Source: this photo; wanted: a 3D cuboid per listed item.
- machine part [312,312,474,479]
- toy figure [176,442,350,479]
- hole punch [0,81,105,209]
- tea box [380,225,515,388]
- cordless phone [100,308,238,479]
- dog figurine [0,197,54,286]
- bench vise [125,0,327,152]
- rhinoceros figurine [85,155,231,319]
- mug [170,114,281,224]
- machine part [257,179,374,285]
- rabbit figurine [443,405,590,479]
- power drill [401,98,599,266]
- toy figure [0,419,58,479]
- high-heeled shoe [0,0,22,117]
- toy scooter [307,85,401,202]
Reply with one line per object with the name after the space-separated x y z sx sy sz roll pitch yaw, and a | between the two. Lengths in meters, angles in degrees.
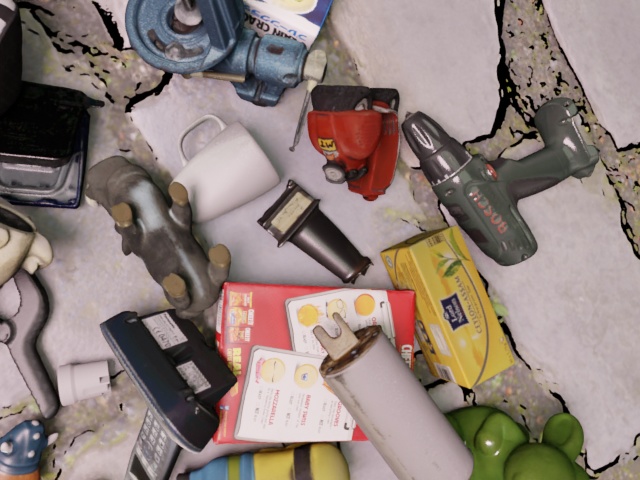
0.077 0.173 0.536 0.079 0.079 0.243 -38 96 -15 | machine part
-0.058 0.257 0.554 0.180 0.089 0.082 -2 77 -10 | toy figure
-0.296 -0.096 0.543 0.142 0.092 0.116 3 54 -12 | hole punch
0.144 0.075 0.625 0.068 0.098 0.169 -23 92 -15 | tea box
-0.173 0.173 0.539 0.147 0.184 0.088 42 30 29 | cordless phone
-0.347 0.040 0.447 0.172 0.121 0.190 31 92 -9 | dog figurine
-0.101 -0.211 0.527 0.224 0.240 0.129 26 82 5 | bench vise
-0.165 -0.010 0.544 0.073 0.112 0.190 -36 82 -23 | rhinoceros figurine
-0.115 -0.075 0.582 0.107 0.081 0.109 -39 98 -6 | mug
-0.001 -0.002 0.626 0.139 0.039 0.084 38 69 -6 | machine part
0.219 0.253 0.588 0.159 0.170 0.121 -4 86 -14 | rabbit figurine
0.235 -0.100 0.676 0.207 0.086 0.232 -32 94 -19 | power drill
-0.303 0.244 0.509 0.058 0.064 0.154 13 82 1 | toy figure
-0.345 -0.202 0.493 0.145 0.086 0.249 13 50 -13 | high-heeled shoe
0.044 -0.104 0.604 0.075 0.184 0.135 11 106 26 | toy scooter
